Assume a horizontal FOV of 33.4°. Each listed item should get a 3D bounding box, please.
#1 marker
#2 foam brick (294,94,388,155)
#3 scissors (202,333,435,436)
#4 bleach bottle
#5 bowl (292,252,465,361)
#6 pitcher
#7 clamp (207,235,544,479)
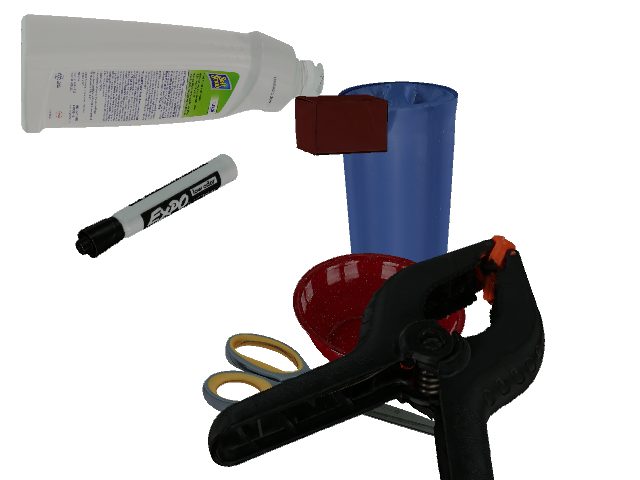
[{"bbox_3d":[-0.102,-0.022,0.668,0.120,0.020,0.020,-33,20,-35],"label":"marker"},{"bbox_3d":[0.020,-0.112,1.026,0.078,0.051,0.053,-4,16,-21],"label":"foam brick"},{"bbox_3d":[-0.004,0.125,0.801,0.202,0.016,0.096,25,39,32],"label":"scissors"},{"bbox_3d":[-0.123,-0.136,0.903,0.250,0.068,0.103,0,-33,-15],"label":"bleach bottle"},{"bbox_3d":[0.053,0.080,1.007,0.162,0.055,0.162,4,36,-3],"label":"bowl"},{"bbox_3d":[0.096,-0.059,1.229,0.149,0.243,0.145,-6,22,-9],"label":"pitcher"},{"bbox_3d":[0.051,0.061,0.440,0.120,0.039,0.171,33,52,23],"label":"clamp"}]
